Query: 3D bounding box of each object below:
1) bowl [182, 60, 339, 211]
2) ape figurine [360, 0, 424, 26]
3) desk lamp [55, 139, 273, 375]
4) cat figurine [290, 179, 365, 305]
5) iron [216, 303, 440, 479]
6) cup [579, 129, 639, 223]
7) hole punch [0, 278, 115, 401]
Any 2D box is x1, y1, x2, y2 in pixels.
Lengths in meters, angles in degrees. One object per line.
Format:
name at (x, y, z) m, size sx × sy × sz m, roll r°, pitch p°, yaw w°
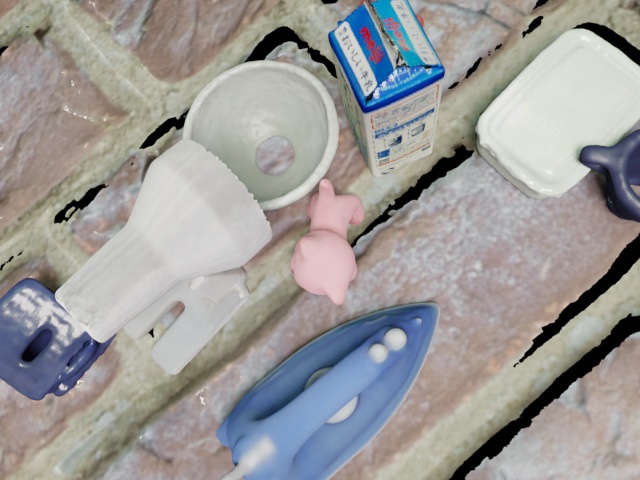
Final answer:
bowl at (-0.058, -0.104, 0.624) m, size 0.167 × 0.075 × 0.167 m, roll -1°, pitch 79°, yaw 8°
ape figurine at (0.073, -0.254, 0.626) m, size 0.076 × 0.092 × 0.078 m, roll -26°, pitch 77°, yaw 2°
desk lamp at (-0.134, 0.027, 0.538) m, size 0.117 × 0.214 × 0.203 m, roll 41°, pitch 87°, yaw 13°
cat figurine at (0.005, 0.002, 0.572) m, size 0.067 × 0.118 × 0.128 m, roll 2°, pitch 79°, yaw 9°
iron at (0.015, 0.139, 0.532) m, size 0.258 × 0.141 × 0.118 m, roll -41°, pitch 76°, yaw -1°
cup at (0.302, -0.056, 0.554) m, size 0.117 × 0.095 × 0.092 m, roll 18°, pitch 82°, yaw 11°
hole punch at (-0.292, 0.105, 0.607) m, size 0.101 × 0.091 × 0.109 m, roll 39°, pitch 86°, yaw 13°
